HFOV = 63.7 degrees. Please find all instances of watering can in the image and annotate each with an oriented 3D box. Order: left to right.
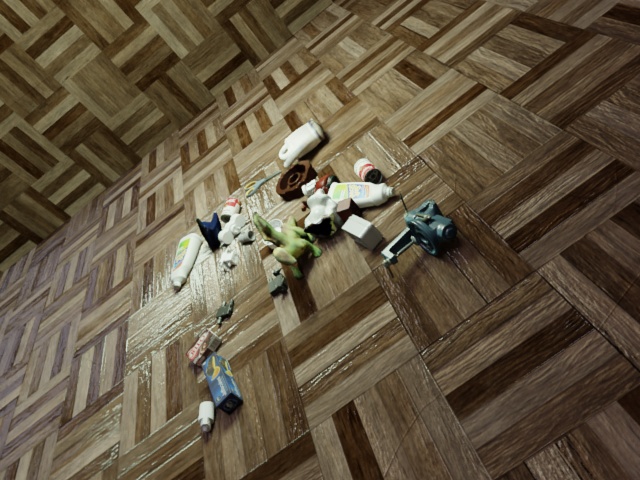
[{"bbox_3d":[-0.076,-0.400,2.159,0.223,0.103,0.354,-36,22,9],"label":"watering can"}]

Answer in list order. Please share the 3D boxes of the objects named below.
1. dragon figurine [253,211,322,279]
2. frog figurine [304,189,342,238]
[{"bbox_3d":[-0.125,-0.023,1.705,0.121,0.239,0.419,-41,36,11],"label":"dragon figurine"},{"bbox_3d":[0.005,-0.088,1.747,0.135,0.121,0.163,-46,31,27],"label":"frog figurine"}]
